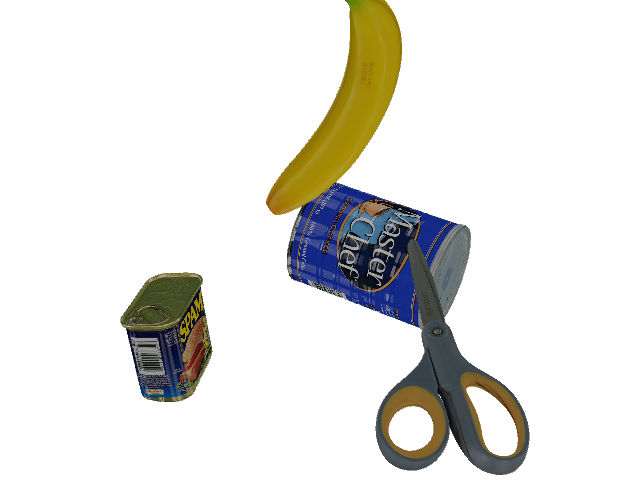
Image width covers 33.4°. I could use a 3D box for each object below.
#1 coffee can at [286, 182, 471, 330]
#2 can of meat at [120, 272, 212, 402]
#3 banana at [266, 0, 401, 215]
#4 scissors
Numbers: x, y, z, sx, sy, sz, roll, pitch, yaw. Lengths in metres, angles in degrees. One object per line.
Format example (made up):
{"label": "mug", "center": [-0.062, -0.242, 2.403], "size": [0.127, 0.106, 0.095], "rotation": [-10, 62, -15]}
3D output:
{"label": "coffee can", "center": [0.054, 0.013, 0.985], "size": [0.140, 0.103, 0.102], "rotation": [20, 7, 21]}
{"label": "can of meat", "center": [-0.140, 0.091, 1.001], "size": [0.057, 0.084, 0.102], "rotation": [-1, 26, 13]}
{"label": "banana", "center": [0.015, -0.098, 0.758], "size": [0.069, 0.198, 0.037], "rotation": [7, 37, -15]}
{"label": "scissors", "center": [0.058, 0.071, 0.665], "size": [0.096, 0.016, 0.202], "rotation": [-15, 41, -15]}
